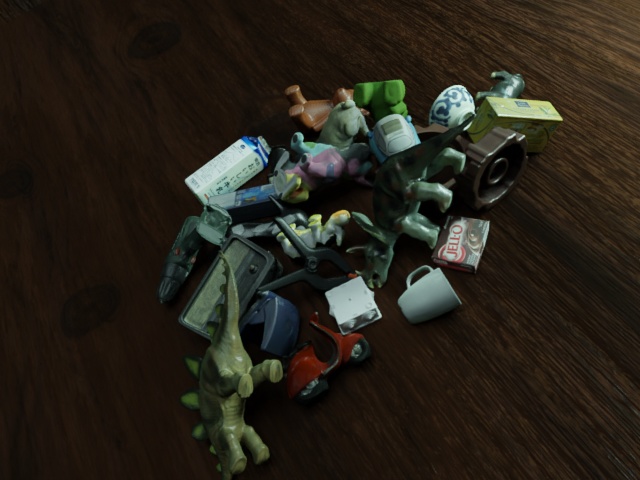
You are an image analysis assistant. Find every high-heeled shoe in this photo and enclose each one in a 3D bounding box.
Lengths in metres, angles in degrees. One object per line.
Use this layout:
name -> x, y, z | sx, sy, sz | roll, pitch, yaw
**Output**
high-heeled shoe -> -0.138, 0.006, 1.272 | 0.249, 0.086, 0.145 | -44, 83, 8

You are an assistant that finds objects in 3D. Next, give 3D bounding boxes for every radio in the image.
radio -> -0.188, 0.114, 1.162 | 0.131, 0.073, 0.229 | 25, 79, 25

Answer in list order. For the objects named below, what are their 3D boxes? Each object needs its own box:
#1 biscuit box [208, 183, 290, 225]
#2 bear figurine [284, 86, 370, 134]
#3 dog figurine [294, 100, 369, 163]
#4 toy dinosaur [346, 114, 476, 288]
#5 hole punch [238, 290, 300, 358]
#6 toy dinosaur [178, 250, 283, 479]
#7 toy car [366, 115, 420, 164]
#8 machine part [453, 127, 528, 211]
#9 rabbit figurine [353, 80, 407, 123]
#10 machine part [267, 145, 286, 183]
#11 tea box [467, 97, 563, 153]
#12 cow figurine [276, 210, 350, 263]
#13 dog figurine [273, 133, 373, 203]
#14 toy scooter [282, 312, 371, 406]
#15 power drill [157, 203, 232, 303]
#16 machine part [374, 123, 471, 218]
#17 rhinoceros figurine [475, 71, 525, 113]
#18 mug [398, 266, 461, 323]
biscuit box -> -0.177, -0.088, 1.336 | 0.203, 0.062, 0.059 | -11, 53, 12
bear figurine -> 0.023, -0.356, 1.416 | 0.196, 0.131, 0.120 | -18, 55, 14
dog figurine -> 0.015, -0.240, 1.313 | 0.190, 0.172, 0.121 | -28, 40, -10
toy dinosaur -> 0.166, -0.092, 1.072 | 0.192, 0.404, 0.131 | 17, 35, 10
hole punch -> -0.091, 0.173, 1.084 | 0.092, 0.142, 0.116 | 31, 84, 35
toy dinosaur -> -0.176, 0.256, 1.003 | 0.199, 0.105, 0.471 | 2, 82, 39
toy car -> 0.161, -0.217, 1.175 | 0.109, 0.102, 0.162 | -20, 50, 7
machine part -> 0.359, -0.148, 1.124 | 0.179, 0.179, 0.056 | -39, 50, -9
rabbit figurine -> 0.155, -0.303, 1.328 | 0.121, 0.170, 0.159 | 0, 15, 17
machine part -> -0.105, -0.188, 1.398 | 0.084, 0.039, 0.139 | -21, 54, 15
tea box -> 0.423, -0.249, 1.171 | 0.170, 0.098, 0.068 | -1, 50, -21
cow figurine -> -0.002, -0.003, 1.186 | 0.167, 0.098, 0.068 | -18, 17, 19
dog figurine -> 0.021, -0.155, 1.266 | 0.191, 0.219, 0.109 | -56, 40, 31
toy scooter -> -0.006, 0.220, 1.038 | 0.184, 0.075, 0.135 | -37, 72, -9
power drill -> -0.293, 0.021, 1.249 | 0.207, 0.086, 0.232 | -42, 27, 44
machine part -> 0.243, -0.156, 1.221 | 0.201, 0.087, 0.202 | -40, 55, -10
rhinoceros figurine -> 0.429, -0.318, 1.282 | 0.112, 0.073, 0.190 | 21, 64, 20
mug -> 0.204, 0.106, 1.055 | 0.107, 0.080, 0.110 | -33, 57, 6
